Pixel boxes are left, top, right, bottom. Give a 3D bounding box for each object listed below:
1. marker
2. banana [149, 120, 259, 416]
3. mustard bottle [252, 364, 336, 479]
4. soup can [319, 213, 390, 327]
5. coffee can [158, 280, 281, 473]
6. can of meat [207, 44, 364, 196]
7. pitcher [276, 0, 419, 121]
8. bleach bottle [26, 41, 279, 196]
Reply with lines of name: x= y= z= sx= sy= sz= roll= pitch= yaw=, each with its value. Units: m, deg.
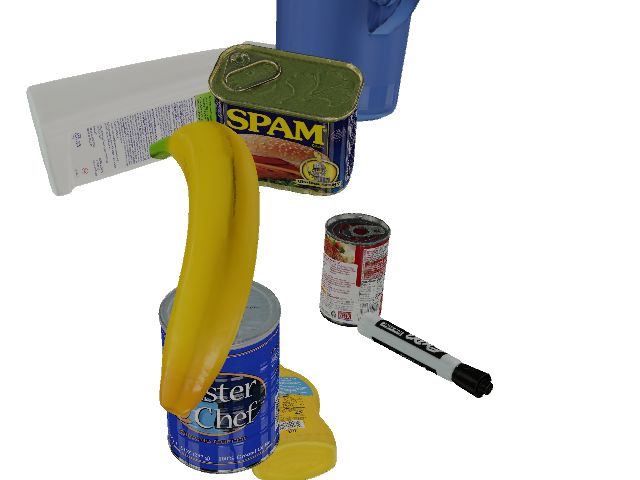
marker: x=0.076 y=0.084 z=0.784 sx=0.121 sy=0.020 sz=0.020 roll=26 pitch=17 yaw=40
banana: x=-0.058 y=-0.003 z=0.551 sx=0.037 sy=0.198 sz=0.070 roll=22 pitch=-53 yaw=-27
mustard bottle: x=-0.046 y=0.201 z=1.251 sx=0.096 sy=0.058 sz=0.192 roll=-8 pitch=29 yaw=-9
soup can: x=0.035 y=0.031 z=1.123 sx=0.068 sy=0.102 sz=0.068 roll=3 pitch=28 yaw=-2
coffee can: x=-0.086 y=0.117 z=0.932 sx=0.103 sy=0.140 sz=0.103 roll=1 pitch=31 yaw=-1
can of meat: x=-0.024 y=-0.081 z=0.743 sx=0.102 sy=0.057 sz=0.084 roll=11 pitch=-38 yaw=8
pitcher: x=0.028 y=-0.225 z=0.892 sx=0.145 sy=0.243 sz=0.149 roll=8 pitch=18 yaw=11
bleach bottle: x=-0.121 y=-0.116 z=0.931 sx=0.250 sy=0.068 sz=0.103 roll=-15 pitch=-31 yaw=-14
